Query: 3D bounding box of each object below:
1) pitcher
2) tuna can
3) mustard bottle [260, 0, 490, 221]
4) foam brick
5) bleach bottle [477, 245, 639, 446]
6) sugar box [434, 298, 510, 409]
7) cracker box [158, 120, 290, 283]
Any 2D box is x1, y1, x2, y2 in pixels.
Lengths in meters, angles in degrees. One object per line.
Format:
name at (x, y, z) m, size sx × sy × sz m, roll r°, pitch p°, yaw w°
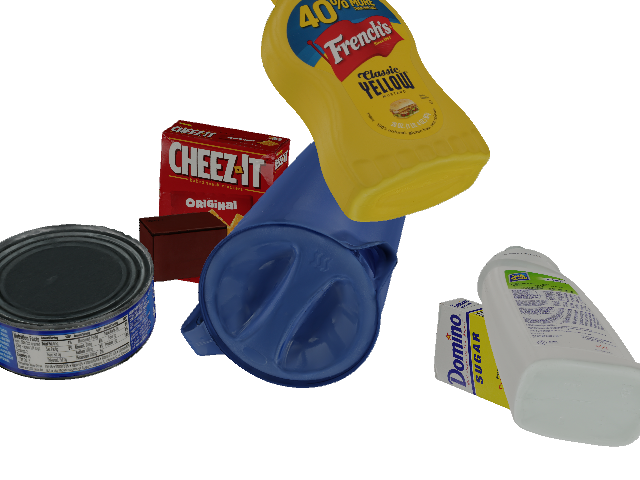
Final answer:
pitcher at (-0.007, 0.004, 0.855) m, size 0.149 × 0.145 × 0.242 m, roll 16°, pitch 27°, yaw 6°
tuna can at (-0.122, 0.028, 0.513) m, size 0.086 × 0.034 × 0.086 m, roll 1°, pitch 33°, yaw -1°
mustard bottle at (0.018, -0.105, 0.653) m, size 0.096 × 0.192 × 0.058 m, roll -18°, pitch -25°, yaw -24°
foam brick at (-0.139, 0.005, 1.072) m, size 0.078 × 0.051 × 0.053 m, roll -6°, pitch 21°, yaw -23°
bleach bottle at (0.185, 0.067, 0.861) m, size 0.102 × 0.068 × 0.251 m, roll 9°, pitch 22°, yaw -3°
sugar box at (0.200, 0.129, 1.145) m, size 0.048 × 0.093 × 0.177 m, roll -10°, pitch 18°, yaw -43°
cracker box at (-0.135, -0.043, 1.457) m, size 0.164 × 0.214 × 0.072 m, roll 11°, pitch 24°, yaw 12°
